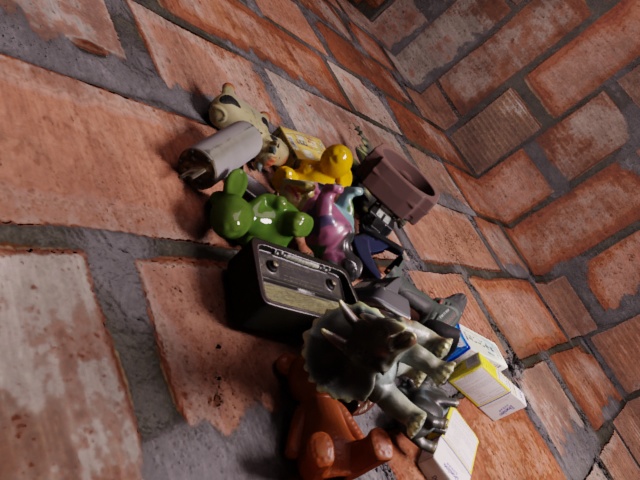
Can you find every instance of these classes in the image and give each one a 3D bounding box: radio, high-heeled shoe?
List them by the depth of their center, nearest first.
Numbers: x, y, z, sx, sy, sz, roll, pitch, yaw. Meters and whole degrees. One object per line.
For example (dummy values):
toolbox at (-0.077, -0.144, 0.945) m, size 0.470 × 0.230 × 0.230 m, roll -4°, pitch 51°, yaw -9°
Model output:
radio at (-0.035, 0.086, 0.861) m, size 0.229 × 0.073 × 0.131 m, roll 23°, pitch 38°, yaw -41°
high-heeled shoe at (0.249, 0.229, 1.066) m, size 0.248 × 0.145 × 0.086 m, roll 44°, pitch 49°, yaw -40°

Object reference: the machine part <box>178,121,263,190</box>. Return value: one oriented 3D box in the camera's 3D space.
machine part at (-0.174, -0.155, 0.959) m, size 0.079 × 0.079 × 0.243 m, roll 48°, pitch 36°, yaw -8°

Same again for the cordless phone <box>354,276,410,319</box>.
cordless phone at (0.116, 0.167, 1.016) m, size 0.089 × 0.147 × 0.184 m, roll -24°, pitch 97°, yaw -34°

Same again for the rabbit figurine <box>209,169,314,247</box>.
rabbit figurine at (-0.115, -0.044, 0.890) m, size 0.170 × 0.121 × 0.159 m, roll 10°, pitch 41°, yaw -58°

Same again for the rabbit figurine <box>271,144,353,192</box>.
rabbit figurine at (0.010, -0.135, 1.152) m, size 0.122 × 0.173 × 0.162 m, roll 55°, pitch 30°, yaw 15°

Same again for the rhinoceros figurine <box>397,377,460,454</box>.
rhinoceros figurine at (0.188, 0.302, 0.974) m, size 0.112 × 0.073 × 0.190 m, roll 20°, pitch 18°, yaw 16°

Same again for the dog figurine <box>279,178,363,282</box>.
dog figurine at (-0.002, -0.003, 1.027) m, size 0.108 × 0.192 × 0.219 m, roll 3°, pitch 95°, yaw -61°

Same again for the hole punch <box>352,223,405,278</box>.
hole punch at (0.113, 0.028, 1.190) m, size 0.116 × 0.092 × 0.142 m, roll 34°, pitch -1°, yaw 6°

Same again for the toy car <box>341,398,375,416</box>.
toy car at (0.082, 0.234, 0.890) m, size 0.053 × 0.089 × 0.202 m, roll 47°, pitch 25°, yaw -1°

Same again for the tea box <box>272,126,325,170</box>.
tea box at (-0.046, -0.195, 1.254) m, size 0.169 × 0.068 × 0.098 m, roll 6°, pitch 52°, yaw -57°

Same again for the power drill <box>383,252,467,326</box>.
power drill at (0.235, 0.129, 1.240) m, size 0.207 × 0.086 × 0.232 m, roll 48°, pitch 39°, yaw 0°

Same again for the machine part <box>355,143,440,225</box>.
machine part at (0.192, -0.139, 1.324) m, size 0.201 × 0.087 × 0.201 m, roll 41°, pitch 23°, yaw 2°

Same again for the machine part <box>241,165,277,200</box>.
machine part at (-0.116, -0.082, 1.033) m, size 0.138 × 0.039 × 0.084 m, roll 43°, pitch 33°, yaw -23°

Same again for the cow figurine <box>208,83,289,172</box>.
cow figurine at (-0.145, -0.224, 1.114) m, size 0.195 × 0.085 × 0.127 m, roll 37°, pitch 31°, yaw -21°

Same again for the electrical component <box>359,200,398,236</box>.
electrical component at (0.135, -0.038, 1.258) m, size 0.075 × 0.047 × 0.119 m, roll 39°, pitch 38°, yaw -5°

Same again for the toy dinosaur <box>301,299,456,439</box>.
toy dinosaur at (0.084, 0.152, 0.777) m, size 0.192 × 0.131 × 0.405 m, roll 34°, pitch 3°, yaw 6°

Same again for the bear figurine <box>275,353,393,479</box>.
bear figurine at (0.010, 0.227, 0.744) m, size 0.120 × 0.132 × 0.196 m, roll 6°, pitch 52°, yaw -19°

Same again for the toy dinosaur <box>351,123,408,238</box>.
toy dinosaur at (0.143, -0.163, 1.477) m, size 0.198 × 0.105 × 0.472 m, roll 37°, pitch 30°, yaw -27°
